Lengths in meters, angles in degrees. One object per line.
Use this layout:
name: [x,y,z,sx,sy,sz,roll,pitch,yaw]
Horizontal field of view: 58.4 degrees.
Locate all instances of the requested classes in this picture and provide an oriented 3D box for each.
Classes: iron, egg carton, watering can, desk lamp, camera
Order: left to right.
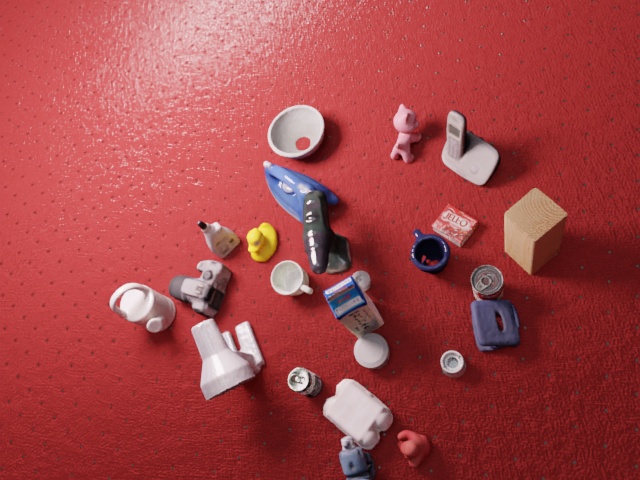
watering can: [-0.458,0.171,1.479,0.172,0.194,0.101,18,74,24]
camera: [-0.327,0.118,1.512,0.136,0.101,0.143,11,72,22]
desk lamp: [-0.219,0.278,1.345,0.118,0.214,0.203,-29,62,5]
iron: [-0.081,-0.149,1.523,0.257,0.142,0.119,35,82,27]
egg carton: [0.085,0.388,1.282,0.150,0.069,0.107,33,81,27]

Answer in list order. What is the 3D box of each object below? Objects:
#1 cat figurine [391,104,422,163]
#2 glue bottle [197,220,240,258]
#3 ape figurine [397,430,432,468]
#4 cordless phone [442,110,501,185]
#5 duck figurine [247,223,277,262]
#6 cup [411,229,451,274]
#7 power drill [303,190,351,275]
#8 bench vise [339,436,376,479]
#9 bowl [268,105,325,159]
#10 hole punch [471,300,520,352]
cat figurine: [0.220,-0.285,1.496,0.067,0.118,0.128,13,72,23]
glue bottle: [-0.277,-0.013,1.510,0.078,0.173,0.037,-43,62,-3]
ape figurine: [0.195,0.441,1.211,0.076,0.092,0.078,-8,66,15]
cordless phone: [0.363,-0.228,1.388,0.147,0.185,0.094,37,83,27]
duck figurine: [-0.161,-0.003,1.518,0.077,0.086,0.104,10,71,21]
cup: [0.259,0.034,1.361,0.091,0.095,0.117,-32,62,3]
power drill: [0.013,0.005,1.389,0.075,0.209,0.229,-14,64,12]
bench vise: [0.062,0.510,1.152,0.121,0.220,0.207,-35,62,2]
bowl: [-0.058,-0.291,1.613,0.167,0.075,0.167,-7,66,15]
hole punch: [0.386,0.183,1.259,0.101,0.091,0.108,-12,65,13]
